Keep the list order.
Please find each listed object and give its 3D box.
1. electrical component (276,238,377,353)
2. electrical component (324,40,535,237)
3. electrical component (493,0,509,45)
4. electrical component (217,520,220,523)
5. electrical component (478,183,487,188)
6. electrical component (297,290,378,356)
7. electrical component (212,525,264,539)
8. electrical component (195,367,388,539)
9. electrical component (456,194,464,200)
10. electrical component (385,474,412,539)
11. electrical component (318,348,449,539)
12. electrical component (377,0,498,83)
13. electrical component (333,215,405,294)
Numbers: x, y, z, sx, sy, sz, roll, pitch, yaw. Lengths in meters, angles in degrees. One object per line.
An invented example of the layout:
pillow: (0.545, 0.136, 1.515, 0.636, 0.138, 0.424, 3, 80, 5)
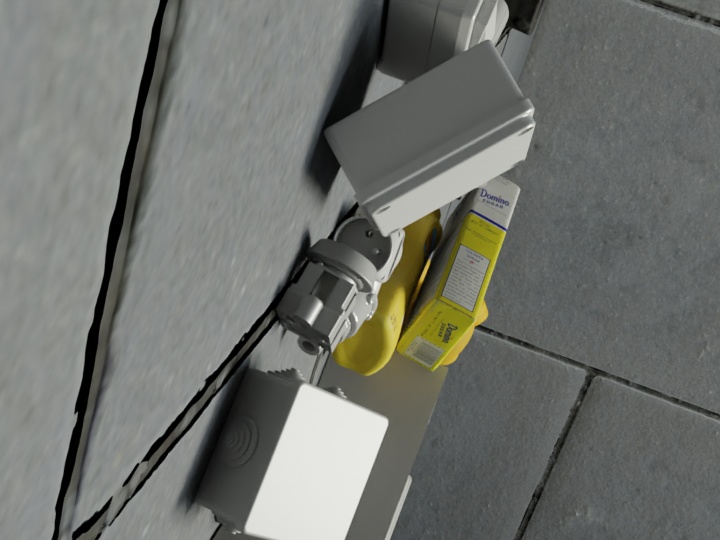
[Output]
electrical component: (-0.021, 0.015, 0.665, 0.055, 0.048, 0.066, -60, 171, -15)
electrical component: (0.042, -0.074, 0.634, 0.109, 0.056, 0.108, -29, 172, 2)
electrical component: (0.106, -0.219, 0.987, 0.081, 0.043, 0.043, -63, 170, -45)
electrical component: (-0.047, 0.131, 0.726, 0.108, 0.060, 0.108, 21, 90, -83)
electrical component: (0.080, -0.106, 0.961, 0.080, 0.080, 0.051, 61, 44, -81)
electrical component: (-0.020, 0.030, 0.722, 0.062, 0.048, 0.048, -55, 166, -39)
electrical component: (-0.083, 0.233, 0.742, 0.108, 0.060, 0.108, 21, 90, -83)
electrical component: (-0.040, 0.111, 0.630, 0.100, 0.048, 0.099, 31, 78, -47)
electrical component: (0.087, -0.121, 1.056, 0.053, 0.059, 0.095, 102, 11, -49)
electrical component: (-0.018, 0.237, 1.066, 0.056, 0.109, 0.108, 106, 8, -51)
electrical component: (0.000, 0.160, 0.997, 0.060, 0.105, 0.186, 51, 60, -82)
electrical component: (0.053, -0.161, 0.657, 0.096, 0.061, 0.061, 98, 14, -62)
electrical component: (0.000, 0.000, 0.789, 0.077, 0.043, 0.079, -1, 111, -83)
